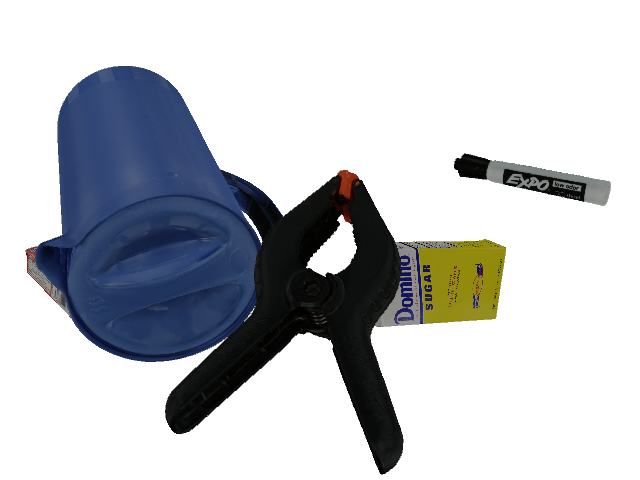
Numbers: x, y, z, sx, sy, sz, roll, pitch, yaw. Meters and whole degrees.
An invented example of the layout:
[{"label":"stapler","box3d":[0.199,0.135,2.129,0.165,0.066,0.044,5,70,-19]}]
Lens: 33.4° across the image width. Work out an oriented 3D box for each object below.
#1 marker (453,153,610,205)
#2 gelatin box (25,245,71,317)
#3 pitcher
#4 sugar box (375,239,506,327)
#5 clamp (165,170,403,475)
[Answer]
[{"label":"marker","box3d":[0.161,-0.048,0.821,0.121,0.020,0.020,14,6,24]},{"label":"gelatin box","box3d":[-0.220,0.029,0.989,0.073,0.030,0.089,-18,40,-36]},{"label":"pitcher","box3d":[-0.121,-0.032,0.792,0.145,0.149,0.243,-32,37,5]},{"label":"sugar box","box3d":[0.133,0.049,1.243,0.175,0.093,0.048,-3,14,-34]},{"label":"clamp","box3d":[0.006,0.041,0.557,0.120,0.171,0.039,19,-27,13]}]
